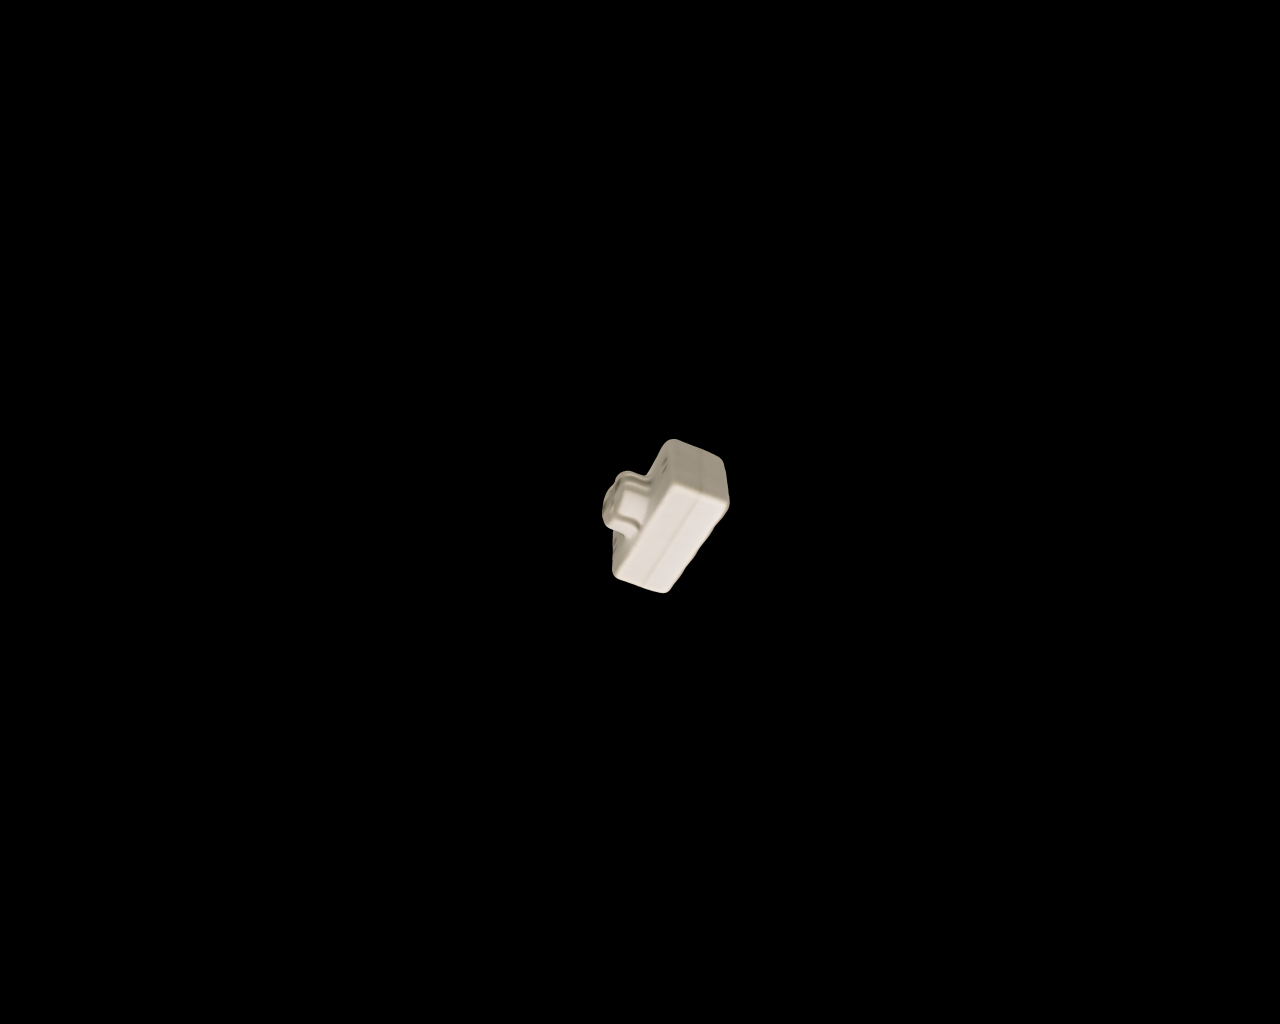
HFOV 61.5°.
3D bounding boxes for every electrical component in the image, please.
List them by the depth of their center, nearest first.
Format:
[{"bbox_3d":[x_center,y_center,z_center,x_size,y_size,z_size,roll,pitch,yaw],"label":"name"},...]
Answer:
[{"bbox_3d":[0.001,-0.003,0.650,0.076,0.083,0.047,21,36,-16],"label":"electrical component"}]
